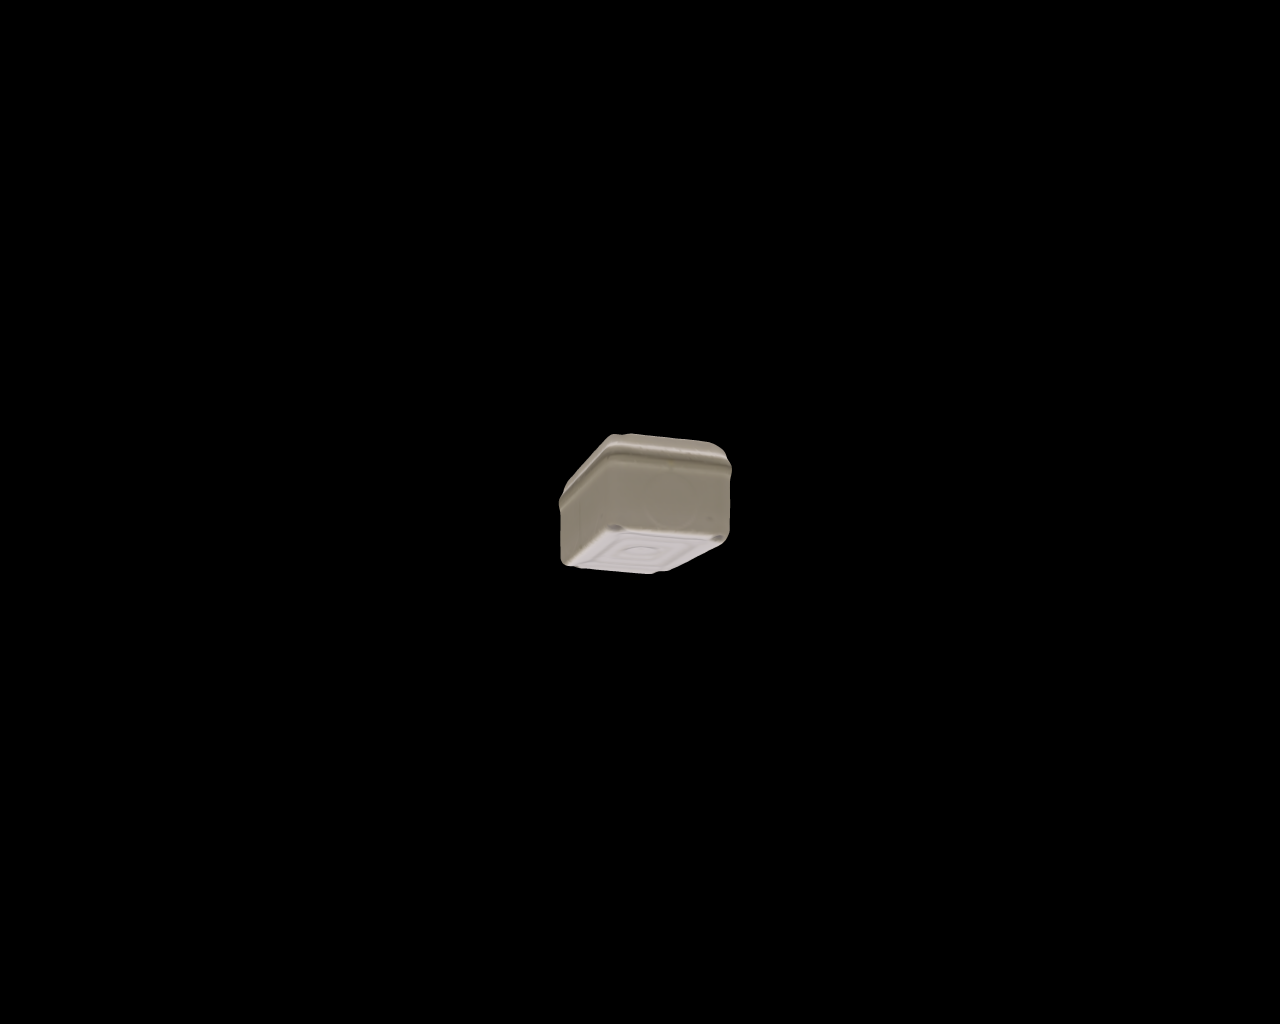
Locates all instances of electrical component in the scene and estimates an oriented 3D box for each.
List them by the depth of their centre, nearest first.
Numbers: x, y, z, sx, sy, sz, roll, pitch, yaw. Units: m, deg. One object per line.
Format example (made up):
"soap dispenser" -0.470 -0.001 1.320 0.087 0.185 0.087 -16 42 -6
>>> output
"electrical component" 0.001 -0.003 0.650 0.078 0.057 0.113 6 -17 -19
